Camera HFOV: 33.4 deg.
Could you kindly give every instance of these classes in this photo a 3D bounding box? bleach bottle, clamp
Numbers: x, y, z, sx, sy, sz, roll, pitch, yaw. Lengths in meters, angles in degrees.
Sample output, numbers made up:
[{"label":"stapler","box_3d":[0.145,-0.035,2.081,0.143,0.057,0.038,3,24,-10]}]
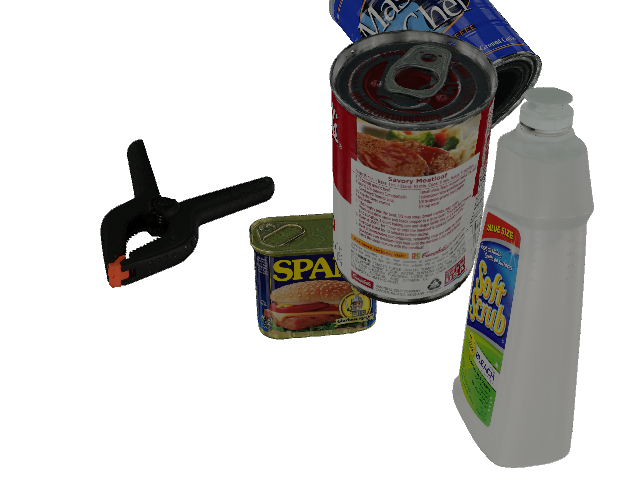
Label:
[{"label":"bleach bottle","box_3d":[0.132,0.021,0.688,0.068,0.251,0.102,-6,30,-10]},{"label":"clamp","box_3d":[-0.162,-0.029,1.057,0.165,0.036,0.209,21,41,18]}]

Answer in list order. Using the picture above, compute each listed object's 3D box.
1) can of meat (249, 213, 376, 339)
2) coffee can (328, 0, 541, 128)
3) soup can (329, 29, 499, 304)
[{"label":"can of meat","box_3d":[-0.004,0.029,0.854,0.102,0.084,0.057,-4,29,-5]},{"label":"coffee can","box_3d":[0.086,-0.155,0.818,0.102,0.140,0.103,-30,-21,-13]},{"label":"soup can","box_3d":[0.039,-0.030,0.464,0.068,0.102,0.068,-1,43,1]}]
